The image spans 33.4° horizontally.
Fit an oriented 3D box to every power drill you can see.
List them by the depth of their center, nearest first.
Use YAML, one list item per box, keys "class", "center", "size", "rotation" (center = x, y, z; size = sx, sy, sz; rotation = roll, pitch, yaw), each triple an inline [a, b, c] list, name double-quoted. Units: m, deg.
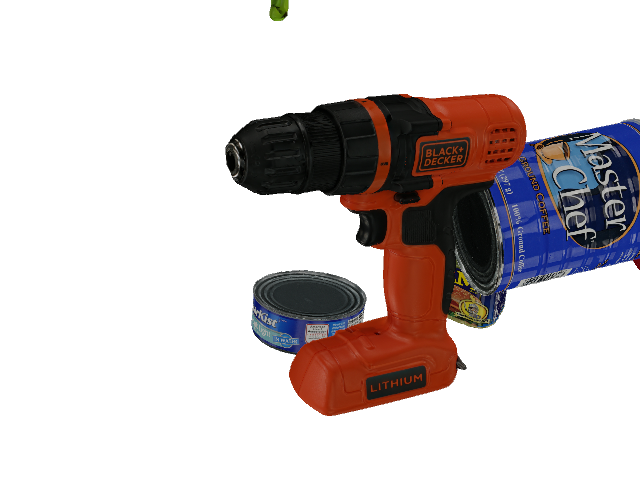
- class: "power drill"
  center: [0.028, 0.007, 0.617]
  size: [0.184, 0.188, 0.057]
  rotation: [-8, 31, -26]

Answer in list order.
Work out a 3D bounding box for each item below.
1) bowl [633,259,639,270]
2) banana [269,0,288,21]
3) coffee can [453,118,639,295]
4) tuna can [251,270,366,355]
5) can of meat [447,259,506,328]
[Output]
- class: "bowl"
  center: [0.402, 0.017, 1.145]
  size: [0.162, 0.055, 0.162]
  rotation: [-3, 23, 1]
- class: "banana"
  center: [-0.088, -0.189, 0.677]
  size: [0.198, 0.069, 0.037]
  rotation: [19, -34, 30]
- class: "coffee can"
  center: [0.172, -0.025, 0.771]
  size: [0.140, 0.103, 0.103]
  rotation: [-12, 2, -11]
- class: "tuna can"
  center: [-0.010, 0.054, 0.806]
  size: [0.086, 0.034, 0.086]
  rotation: [5, 21, -2]
- class: "can of meat"
  center: [0.125, 0.027, 0.986]
  size: [0.102, 0.084, 0.057]
  rotation: [22, 52, 21]
